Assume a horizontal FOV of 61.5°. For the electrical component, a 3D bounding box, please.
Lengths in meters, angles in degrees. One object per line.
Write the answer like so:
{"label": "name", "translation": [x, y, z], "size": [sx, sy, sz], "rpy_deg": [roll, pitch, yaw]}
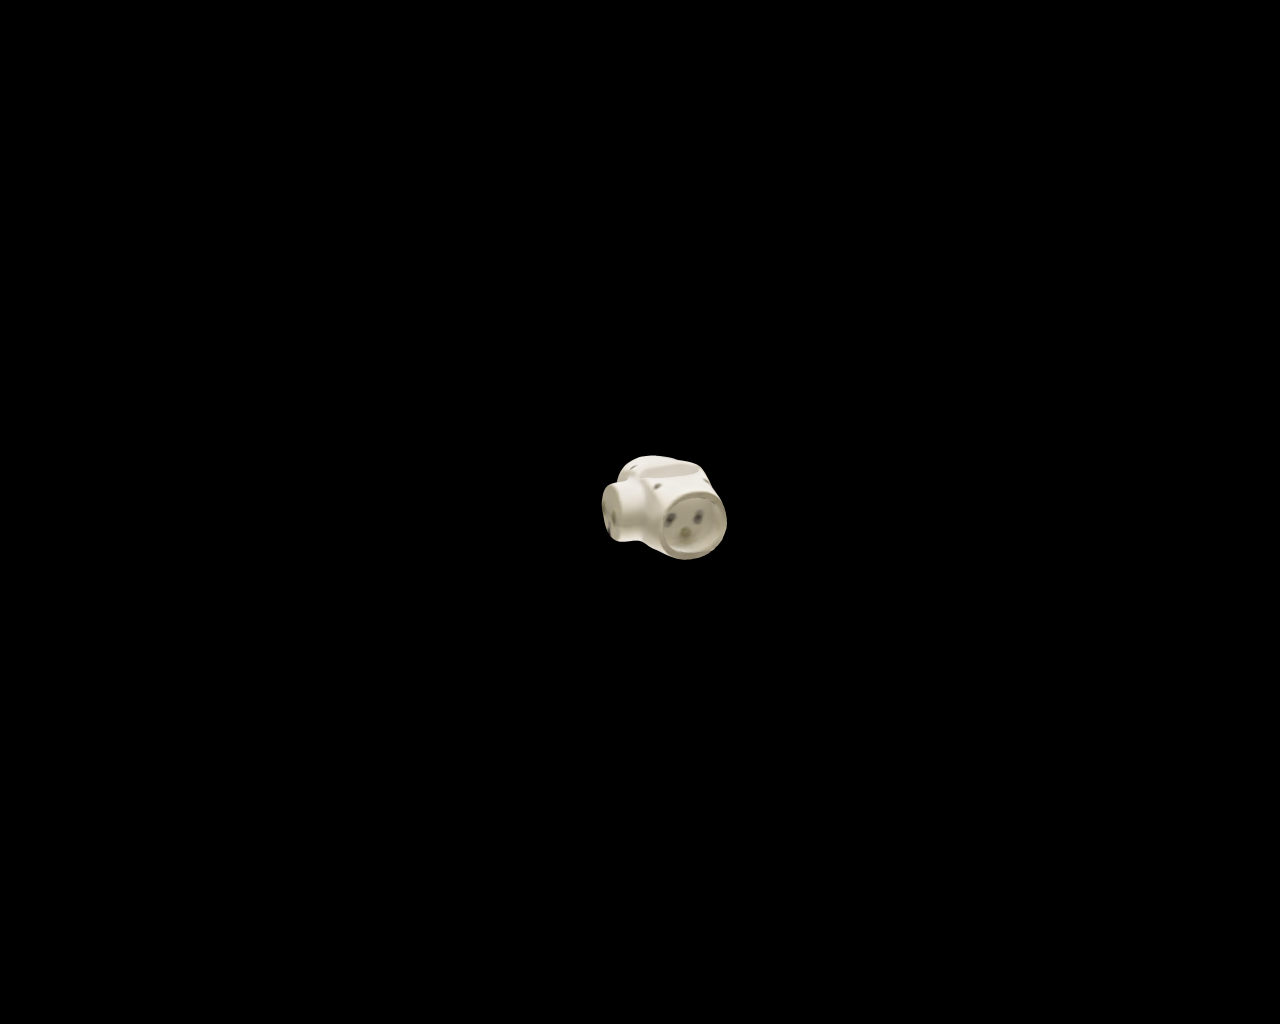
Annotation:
{"label": "electrical component", "translation": [0.001, -0.003, 0.650], "size": [0.079, 0.043, 0.077], "rpy_deg": [-7, 22, -18]}
